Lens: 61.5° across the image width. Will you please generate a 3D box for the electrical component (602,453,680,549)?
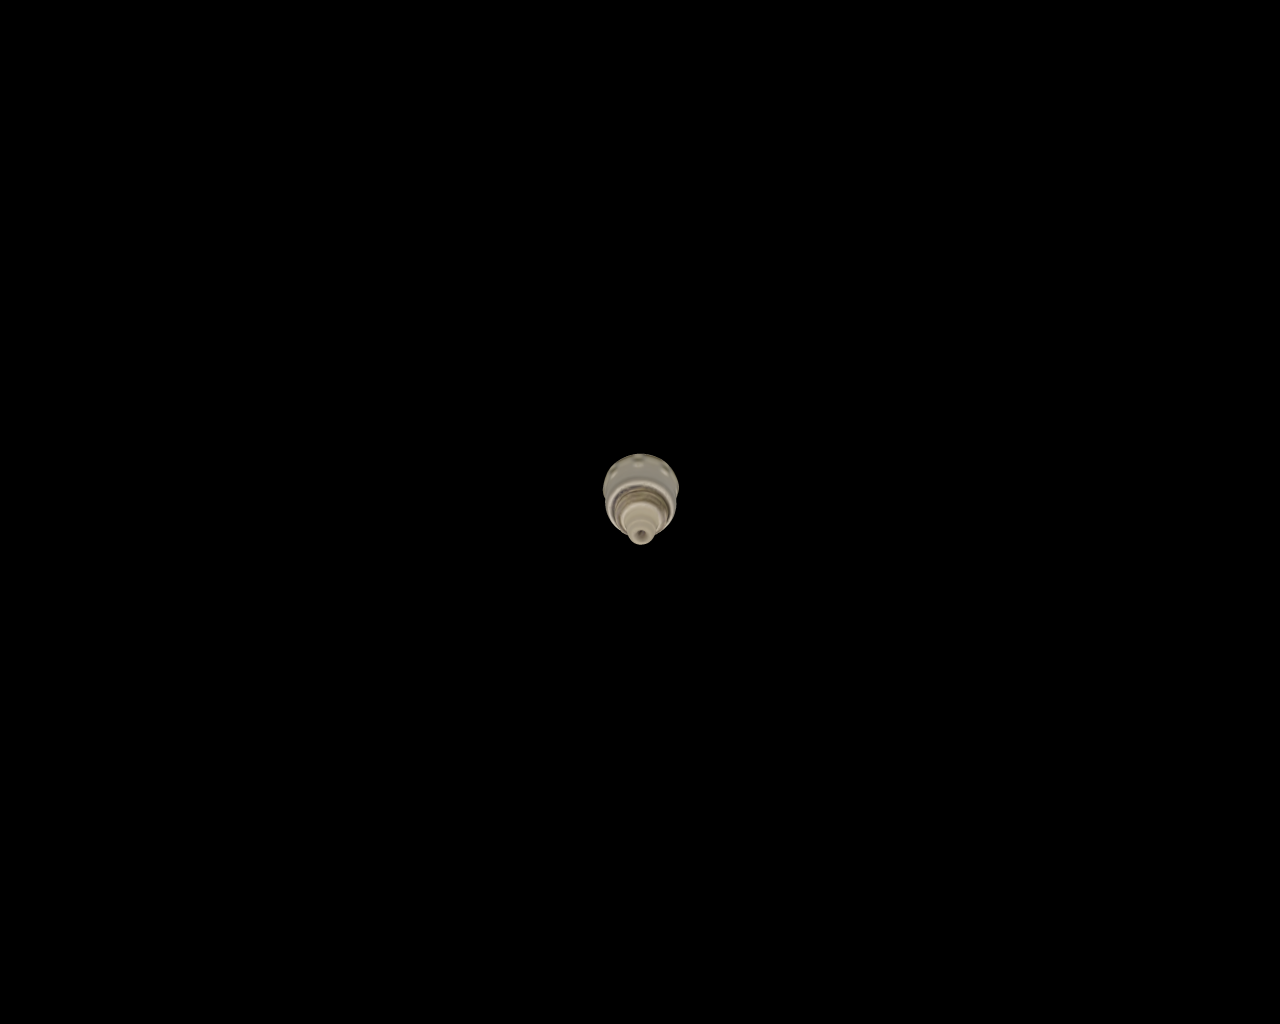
[{"bbox_3d":[0.001,-0.003,0.650,0.048,0.048,0.062,0,34,0],"label":"electrical component"}]
